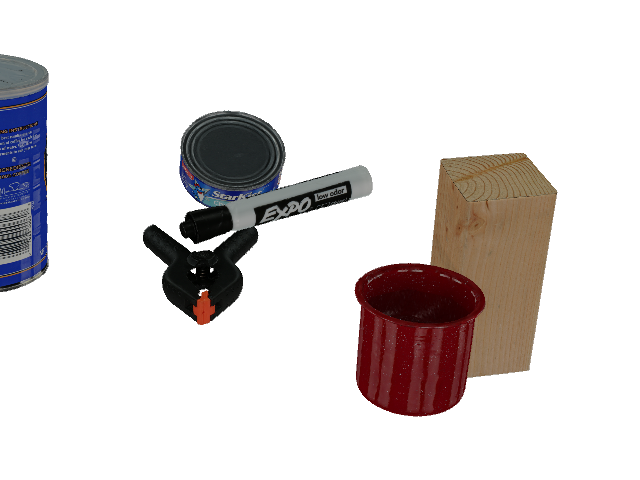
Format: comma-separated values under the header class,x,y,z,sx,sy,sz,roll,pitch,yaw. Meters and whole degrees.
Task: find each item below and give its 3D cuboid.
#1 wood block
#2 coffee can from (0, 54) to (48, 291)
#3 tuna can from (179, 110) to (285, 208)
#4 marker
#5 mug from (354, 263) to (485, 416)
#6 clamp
class,x,y,z,sx,sy,sz,roll,pitch,yaw
wood block,0.164,0.027,1.062,0.090,0.206,0.090,-5,31,-11
coffee can,-0.237,-0.048,0.723,0.103,0.140,0.103,5,22,-2
tuna can,-0.073,-0.065,0.880,0.086,0.086,0.034,0,-37,-11
marker,-0.025,-0.021,0.624,0.121,0.020,0.020,-16,7,-24
mug,0.063,0.068,0.784,0.093,0.081,0.117,-11,30,-27
clamp,-0.110,0.026,1.075,0.120,0.039,0.171,-11,33,-11
